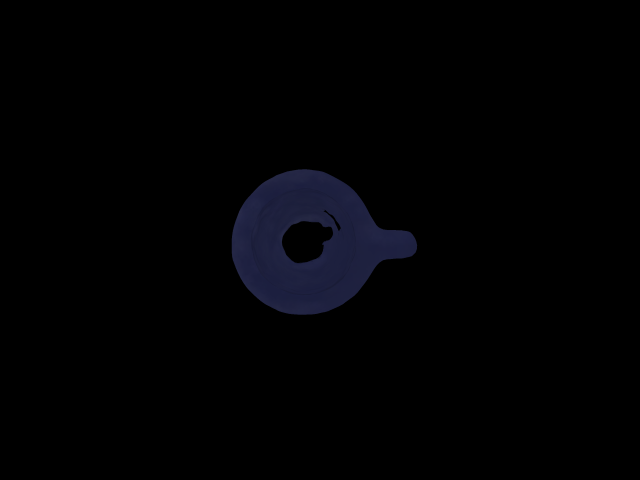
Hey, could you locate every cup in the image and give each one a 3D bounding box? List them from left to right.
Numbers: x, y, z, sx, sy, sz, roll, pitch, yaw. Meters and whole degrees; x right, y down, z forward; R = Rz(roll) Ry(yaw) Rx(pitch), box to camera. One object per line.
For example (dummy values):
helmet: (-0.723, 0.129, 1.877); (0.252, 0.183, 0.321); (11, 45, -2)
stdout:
cup: (0.004, 0.001, 0.400); (0.117, 0.095, 0.092); (0, 90, 0)
